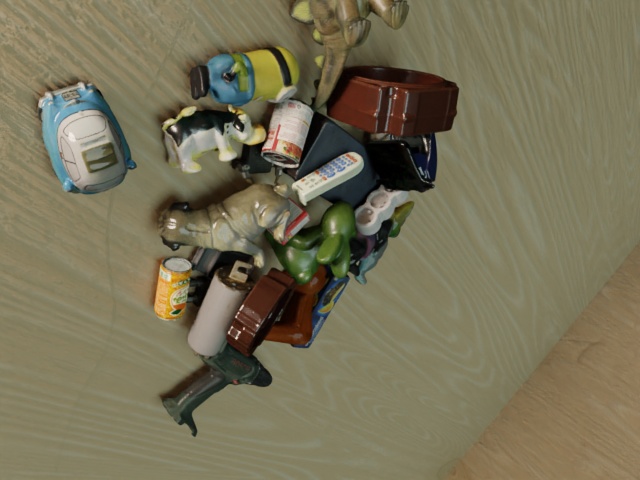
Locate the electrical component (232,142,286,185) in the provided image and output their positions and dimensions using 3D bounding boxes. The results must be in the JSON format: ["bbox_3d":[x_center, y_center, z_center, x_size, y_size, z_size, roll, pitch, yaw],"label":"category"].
[{"bbox_3d":[-0.104,-0.141,0.957,0.102,0.045,0.078,-3,122,-41],"label":"electrical component"}]

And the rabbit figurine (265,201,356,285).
[{"bbox_3d":[-0.002,-0.003,1.041,0.170,0.159,0.121,-38,137,16],"label":"rabbit figurine"}]

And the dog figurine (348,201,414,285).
[{"bbox_3d":[0.108,-0.026,1.187,0.219,0.109,0.191,-53,144,-5],"label":"dog figurine"}]

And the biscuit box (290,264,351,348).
[{"bbox_3d":[-0.013,0.152,1.239,0.059,0.063,0.202,18,105,-47],"label":"biscuit box"}]

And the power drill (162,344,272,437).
[{"bbox_3d":[-0.220,0.322,1.162,0.207,0.086,0.231,-39,136,-9],"label":"power drill"}]

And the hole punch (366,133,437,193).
[{"bbox_3d":[0.166,-0.158,1.029,0.092,0.142,0.115,-44,123,-30],"label":"hole punch"}]

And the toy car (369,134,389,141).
[{"bbox_3d":[0.185,-0.252,1.130,0.202,0.056,0.073,-39,137,-14],"label":"toy car"}]

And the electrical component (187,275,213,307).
[{"bbox_3d":[-0.219,0.098,1.043,0.094,0.021,0.063,2,117,-42],"label":"electrical component"}]

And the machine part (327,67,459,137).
[{"bbox_3d":[0.129,-0.255,0.966,0.201,0.202,0.087,-14,123,-35],"label":"machine part"}]

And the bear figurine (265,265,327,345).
[{"bbox_3d":[-0.059,0.123,1.155,0.132,0.120,0.195,8,87,-1],"label":"bear figurine"}]

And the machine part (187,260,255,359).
[{"bbox_3d":[-0.190,0.136,1.018,0.079,0.079,0.243,0,128,-42],"label":"machine part"}]

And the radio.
[{"bbox_3d":[0.030,-0.145,1.057,0.229,0.073,0.131,26,100,-47],"label":"radio"}]

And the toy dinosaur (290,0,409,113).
[{"bbox_3d":[0.034,-0.369,0.799,0.105,0.199,0.470,-16,136,-32],"label":"toy dinosaur"}]

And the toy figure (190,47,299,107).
[{"bbox_3d":[-0.112,-0.256,0.842,0.180,0.082,0.089,-11,127,-34],"label":"toy figure"}]

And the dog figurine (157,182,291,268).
[{"bbox_3d":[-0.160,-0.047,0.911,0.190,0.121,0.172,17,106,-39],"label":"dog figurine"}]

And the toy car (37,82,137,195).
[{"bbox_3d":[-0.313,-0.126,0.738,0.109,0.103,0.161,-26,135,-28],"label":"toy car"}]

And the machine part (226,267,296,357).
[{"bbox_3d":[-0.111,0.134,1.012,0.179,0.056,0.179,-58,174,-10],"label":"machine part"}]

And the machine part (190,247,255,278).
[{"bbox_3d":[-0.181,0.037,1.024,0.138,0.039,0.084,21,98,-46],"label":"machine part"}]

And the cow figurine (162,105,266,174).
[{"bbox_3d":[-0.168,-0.177,0.862,0.167,0.068,0.098,-27,127,-27],"label":"cow figurine"}]
